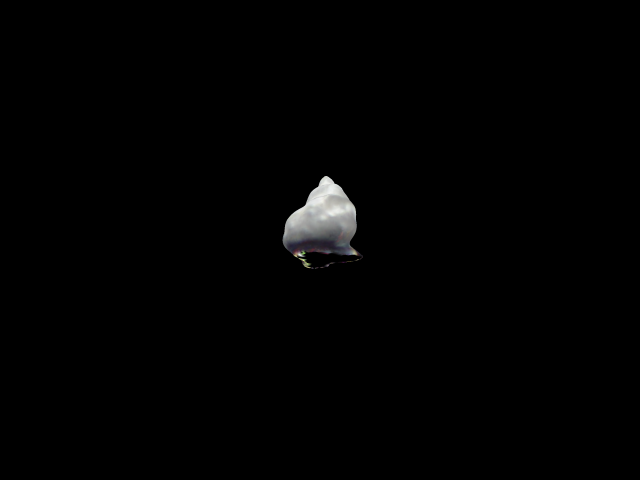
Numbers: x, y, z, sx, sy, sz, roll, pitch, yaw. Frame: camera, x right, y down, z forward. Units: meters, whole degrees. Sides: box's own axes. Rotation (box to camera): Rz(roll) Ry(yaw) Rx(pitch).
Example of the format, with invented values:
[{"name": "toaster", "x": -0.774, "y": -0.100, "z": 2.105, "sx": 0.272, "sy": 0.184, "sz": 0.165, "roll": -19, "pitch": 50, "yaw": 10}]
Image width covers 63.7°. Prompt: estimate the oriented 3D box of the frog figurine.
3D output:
[{"name": "frog figurine", "x": 0.003, "y": -0.043, "z": 0.850, "sx": 0.122, "sy": 0.162, "sz": 0.135, "roll": 13, "pitch": -26, "yaw": -29}]
